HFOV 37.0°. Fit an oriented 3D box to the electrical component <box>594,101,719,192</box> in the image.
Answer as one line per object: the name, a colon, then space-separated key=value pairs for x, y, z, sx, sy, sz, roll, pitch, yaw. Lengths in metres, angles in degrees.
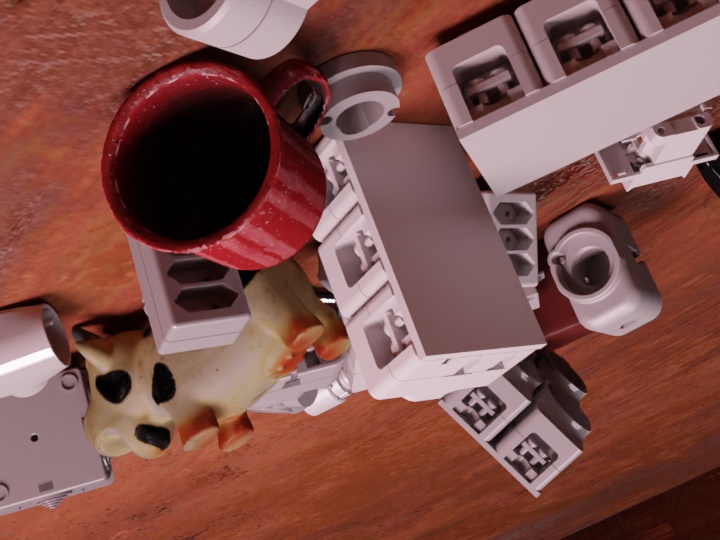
electrical component: x=0.197 y=-0.090 z=0.709 sx=0.081 sy=0.042 sz=0.063 roll=-14 pitch=156 yaw=-14

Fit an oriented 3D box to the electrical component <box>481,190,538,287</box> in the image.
electrical component: x=0.081 y=-0.020 z=0.754 sx=0.047 sy=0.065 sz=0.077 roll=-2 pitch=-179 yaw=-36

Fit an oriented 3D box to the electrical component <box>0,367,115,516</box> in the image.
electrical component: x=-0.231 y=0.122 z=0.774 sx=0.100 sy=0.099 sz=0.048 roll=-14 pitch=170 yaw=-12

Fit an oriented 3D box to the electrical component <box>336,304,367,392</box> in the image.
electrical component: x=0.032 y=0.043 z=0.853 sx=0.089 sy=0.061 sz=0.150 roll=-16 pitch=158 yaw=-10

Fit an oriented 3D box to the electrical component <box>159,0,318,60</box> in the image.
electrical component: x=-0.010 y=-0.134 z=0.421 sx=0.138 sy=0.052 sz=0.074 roll=-35 pitch=153 yaw=33

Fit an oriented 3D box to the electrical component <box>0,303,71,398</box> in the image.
electrical component: x=-0.227 y=0.061 z=0.705 sx=0.077 sy=0.043 sz=0.079 roll=-20 pitch=158 yaw=0

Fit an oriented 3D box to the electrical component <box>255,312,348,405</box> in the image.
electrical component: x=-0.062 y=0.069 z=0.847 sx=0.095 sy=0.053 sz=0.059 roll=-13 pitch=157 yaw=-16

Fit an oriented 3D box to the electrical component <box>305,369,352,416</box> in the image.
electrical component: x=-0.024 y=0.101 z=0.971 sx=0.078 sy=0.040 sz=0.040 roll=-29 pitch=156 yaw=21

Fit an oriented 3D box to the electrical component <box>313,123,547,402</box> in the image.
electrical component: x=0.029 y=-0.006 z=0.619 sx=0.089 sy=0.150 sz=0.061 roll=-2 pitch=151 yaw=-36

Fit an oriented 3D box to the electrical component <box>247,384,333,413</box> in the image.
electrical component: x=-0.062 y=0.097 z=0.905 sx=0.079 sy=0.044 sz=0.077 roll=-3 pitch=168 yaw=30

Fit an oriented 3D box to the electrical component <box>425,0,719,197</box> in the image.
electrical component: x=0.120 y=-0.110 z=0.571 sx=0.150 sy=0.061 sz=0.089 roll=-25 pitch=158 yaw=12

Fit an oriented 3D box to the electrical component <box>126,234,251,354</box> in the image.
electrical component: x=-0.107 y=0.010 z=0.635 sx=0.047 sy=0.083 sz=0.075 roll=-7 pitch=155 yaw=-28

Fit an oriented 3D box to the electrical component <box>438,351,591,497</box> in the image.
electrical component: x=0.133 y=0.099 z=0.906 sx=0.060 sy=0.105 sz=0.186 roll=-46 pitch=-179 yaw=15

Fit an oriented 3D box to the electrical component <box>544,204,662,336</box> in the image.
electrical component: x=0.186 y=-0.001 z=0.835 sx=0.054 sy=0.095 sz=0.059 roll=-32 pitch=155 yaw=27

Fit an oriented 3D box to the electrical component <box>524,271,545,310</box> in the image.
electrical component: x=0.109 y=0.007 z=0.842 sx=0.066 sy=0.055 sz=0.048 roll=-21 pitch=158 yaw=4

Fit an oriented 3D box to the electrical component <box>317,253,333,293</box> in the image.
electrical component: x=0.000 y=0.000 z=0.753 sx=0.043 sy=0.043 sz=0.062 roll=-28 pitch=157 yaw=20
